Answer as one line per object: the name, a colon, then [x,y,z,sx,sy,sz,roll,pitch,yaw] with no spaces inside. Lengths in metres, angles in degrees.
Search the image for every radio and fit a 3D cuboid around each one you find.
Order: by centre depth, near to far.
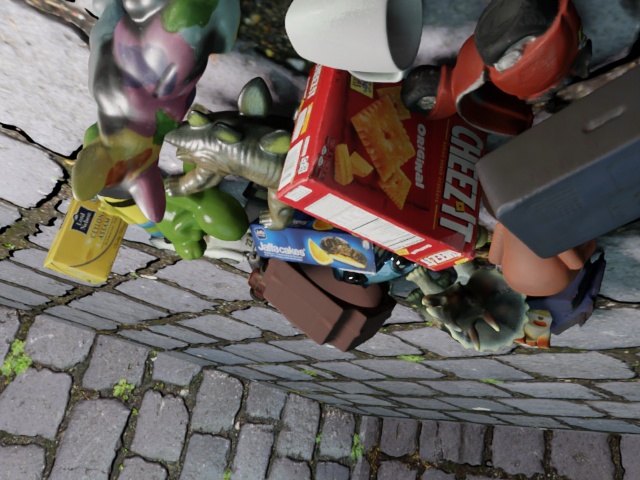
radio: [0.281,-0.076,0.507,0.230,0.073,0.131,-30,139,26]

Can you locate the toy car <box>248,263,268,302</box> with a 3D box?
toy car: [-0.049,0.121,1.026,0.202,0.053,0.089,34,132,0]

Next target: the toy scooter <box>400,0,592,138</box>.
toy scooter: [0.175,-0.146,0.494,0.135,0.075,0.184,22,158,-22]

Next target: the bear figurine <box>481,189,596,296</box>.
bear figurine: [0.264,-0.030,0.681,0.120,0.132,0.195,-4,120,41]

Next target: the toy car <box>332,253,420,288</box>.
toy car: [0.104,0.018,0.880,0.162,0.109,0.103,-14,160,30]

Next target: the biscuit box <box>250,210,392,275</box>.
biscuit box: [-0.002,-0.002,0.774,0.203,0.063,0.059,6,122,29]

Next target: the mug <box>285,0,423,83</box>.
mug: [0.031,-0.186,0.478,0.107,0.081,0.109,12,164,27]

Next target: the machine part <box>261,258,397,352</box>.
machine part: [0.015,0.091,0.926,0.201,0.087,0.201,38,-159,20]

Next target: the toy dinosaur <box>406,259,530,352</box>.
toy dinosaur: [0.247,0.122,0.911,0.131,0.192,0.404,-37,154,0]

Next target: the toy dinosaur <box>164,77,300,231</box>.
toy dinosaur: [-0.027,-0.092,0.680,0.471,0.105,0.198,11,155,-25]

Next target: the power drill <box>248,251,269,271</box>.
power drill: [-0.036,0.107,1.117,0.207,0.086,0.231,18,163,18]

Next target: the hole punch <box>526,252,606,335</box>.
hole punch: [0.371,0.071,0.837,0.092,0.142,0.115,33,151,6]

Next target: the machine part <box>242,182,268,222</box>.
machine part: [-0.092,-0.059,0.867,0.084,0.039,0.139,11,156,-20]

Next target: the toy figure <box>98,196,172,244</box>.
toy figure: [-0.288,-0.062,0.899,0.089,0.082,0.180,-22,136,23]

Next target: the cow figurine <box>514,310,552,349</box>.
cow figurine: [0.396,0.133,0.992,0.086,0.127,0.195,8,171,10]

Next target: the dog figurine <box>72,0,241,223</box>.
dog figurine: [-0.158,-0.132,0.497,0.108,0.219,0.192,17,159,-41]

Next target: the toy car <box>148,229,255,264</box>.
toy car: [-0.218,-0.004,1.003,0.202,0.073,0.056,8,157,9]

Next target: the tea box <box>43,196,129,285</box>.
tea box: [-0.397,-0.018,0.937,0.098,0.169,0.068,25,155,-32]

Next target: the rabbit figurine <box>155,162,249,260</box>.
rabbit figurine: [-0.177,-0.053,0.825,0.170,0.121,0.158,10,139,44]
